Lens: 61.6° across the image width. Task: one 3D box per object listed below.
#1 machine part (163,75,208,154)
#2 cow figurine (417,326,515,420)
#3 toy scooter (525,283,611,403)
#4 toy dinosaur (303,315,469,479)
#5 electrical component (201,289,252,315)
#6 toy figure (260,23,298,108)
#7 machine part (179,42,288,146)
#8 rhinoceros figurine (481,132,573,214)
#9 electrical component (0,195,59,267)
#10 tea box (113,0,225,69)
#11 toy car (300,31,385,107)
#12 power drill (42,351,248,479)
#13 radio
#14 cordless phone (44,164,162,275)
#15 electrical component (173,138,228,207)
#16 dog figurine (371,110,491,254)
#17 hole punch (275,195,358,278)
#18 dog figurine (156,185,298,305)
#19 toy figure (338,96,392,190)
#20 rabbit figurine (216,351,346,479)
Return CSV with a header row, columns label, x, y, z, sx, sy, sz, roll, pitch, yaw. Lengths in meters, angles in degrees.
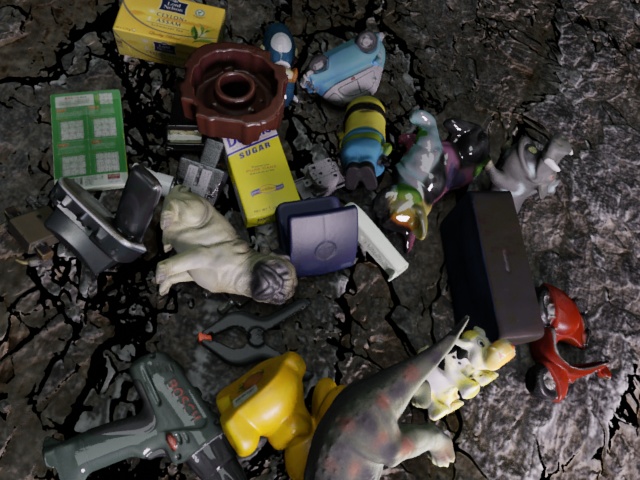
label,x,y,z,sx,sy,sz,roll,pitch,yaw
machine part,-0.220,-0.205,0.888,0.084,0.039,0.139,-5,71,-4
cow figurine,0.192,0.170,0.749,0.068,0.167,0.098,-7,52,-44
toy scooter,0.386,0.160,0.836,0.135,0.075,0.184,7,71,-7
toy dinosaur,0.049,0.257,0.645,0.192,0.131,0.404,24,79,-33
electrical component,-0.126,0.067,0.805,0.094,0.021,0.063,-39,79,-21
toy figure,-0.071,-0.306,0.946,0.064,0.057,0.154,-11,71,12
machine part,-0.137,-0.236,0.861,0.179,0.056,0.179,4,64,-8
rhinoceros figurine,0.322,-0.100,0.864,0.112,0.190,0.073,42,54,12
electrical component,-0.414,-0.010,0.772,0.102,0.045,0.078,42,39,5
tea box,-0.255,-0.357,0.924,0.170,0.068,0.098,9,68,-6
toy car,0.052,-0.287,0.938,0.162,0.109,0.103,-30,94,-11
power drill,-0.222,0.272,0.675,0.207,0.086,0.232,-26,74,-15
radio,0.254,0.050,0.823,0.073,0.131,0.229,1,68,-11
cordless phone,-0.290,-0.054,0.730,0.146,0.184,0.089,43,41,3
electrical component,-0.180,-0.099,0.828,0.075,0.048,0.119,22,90,-2
dog figurine,0.184,-0.086,0.882,0.192,0.108,0.219,12,71,-9
hole punch,-0.002,-0.002,0.803,0.142,0.092,0.115,-11,102,-19
dog figurine,-0.128,0.005,0.766,0.191,0.121,0.172,2,82,-12
toy figure,0.075,-0.161,0.878,0.082,0.089,0.180,18,44,-8
rabbit figurine,-0.035,0.243,0.715,0.162,0.122,0.173,-35,97,-20
